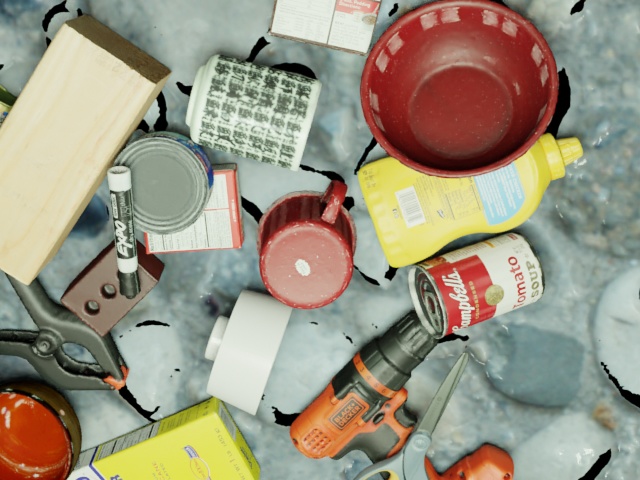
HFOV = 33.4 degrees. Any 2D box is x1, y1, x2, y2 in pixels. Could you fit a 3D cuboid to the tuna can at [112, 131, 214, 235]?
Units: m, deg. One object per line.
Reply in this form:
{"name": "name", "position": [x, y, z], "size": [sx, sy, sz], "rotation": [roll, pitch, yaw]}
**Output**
{"name": "tuna can", "position": [-0.135, -0.050, 0.915], "size": [0.086, 0.033, 0.086], "rotation": [1, 108, 4]}

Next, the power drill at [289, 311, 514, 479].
{"name": "power drill", "position": [0.093, 0.177, 1.009], "size": [0.187, 0.057, 0.185], "rotation": [42, 107, -9]}

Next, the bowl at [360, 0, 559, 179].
{"name": "bowl", "position": [0.117, -0.119, 0.895], "size": [0.162, 0.055, 0.162], "rotation": [-3, 73, 9]}

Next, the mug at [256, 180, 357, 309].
{"name": "mug", "position": [-0.006, 0.001, 0.939], "size": [0.093, 0.081, 0.117], "rotation": [28, 105, -9]}

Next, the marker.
{"name": "marker", "position": [-0.165, -0.004, 0.904], "size": [0.020, 0.020, 0.121], "rotation": [0, 117, 0]}

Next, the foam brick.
{"name": "foam brick", "position": [-0.187, 0.039, 0.966], "size": [0.053, 0.051, 0.078], "rotation": [43, 102, -13]}

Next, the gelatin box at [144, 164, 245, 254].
{"name": "gelatin box", "position": [-0.115, -0.028, 0.957], "size": [0.089, 0.030, 0.073], "rotation": [-3, 108, 4]}

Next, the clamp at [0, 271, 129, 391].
{"name": "clamp", "position": [-0.261, 0.094, 0.991], "size": [0.171, 0.039, 0.120], "rotation": [41, 114, -10]}

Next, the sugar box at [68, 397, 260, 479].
{"name": "sugar box", "position": [-0.156, 0.227, 1.028], "size": [0.176, 0.048, 0.093], "rotation": [-25, 106, 6]}

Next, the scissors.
{"name": "scissors", "position": [0.102, 0.199, 0.976], "size": [0.096, 0.016, 0.202], "rotation": [38, 107, -9]}

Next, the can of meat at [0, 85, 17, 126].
{"name": "can of meat", "position": [-0.320, -0.109, 0.917], "size": [0.102, 0.057, 0.084], "rotation": [35, 101, -11]}

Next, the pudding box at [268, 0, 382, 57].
{"name": "pudding box", "position": [0.010, -0.218, 0.894], "size": [0.090, 0.039, 0.113], "rotation": [12, 105, -3]}

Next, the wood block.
{"name": "wood block", "position": [-0.223, -0.079, 0.909], "size": [0.090, 0.091, 0.206], "rotation": [34, 105, -9]}

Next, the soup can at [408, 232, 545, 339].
{"name": "soup can", "position": [0.138, 0.039, 0.945], "size": [0.102, 0.069, 0.068], "rotation": [-18, 108, -15]}

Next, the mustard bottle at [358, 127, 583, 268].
{"name": "mustard bottle", "position": [0.136, -0.050, 0.935], "size": [0.191, 0.058, 0.096], "rotation": [-19, 91, 5]}
